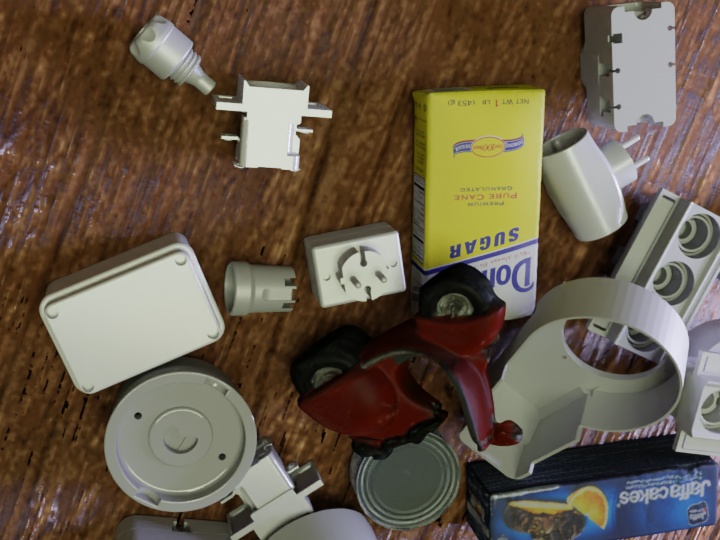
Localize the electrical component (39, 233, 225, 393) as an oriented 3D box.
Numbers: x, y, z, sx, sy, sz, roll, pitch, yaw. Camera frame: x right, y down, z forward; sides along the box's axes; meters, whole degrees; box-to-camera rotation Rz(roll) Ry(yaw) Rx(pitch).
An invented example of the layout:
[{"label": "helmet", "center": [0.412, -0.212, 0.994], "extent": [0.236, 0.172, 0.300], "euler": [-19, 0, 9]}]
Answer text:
[{"label": "electrical component", "center": [-0.162, 0.030, 0.768], "extent": [0.113, 0.057, 0.078], "euler": [-23, 108, -6]}]

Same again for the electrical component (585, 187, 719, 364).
[{"label": "electrical component", "center": [0.233, 0.003, 0.849], "extent": [0.079, 0.063, 0.121], "euler": [24, 98, -17]}]

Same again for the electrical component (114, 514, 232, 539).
[{"label": "electrical component", "center": [-0.140, 0.227, 0.823], "extent": [0.095, 0.059, 0.053], "euler": [8, 102, -15]}]

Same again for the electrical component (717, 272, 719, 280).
[{"label": "electrical component", "center": [0.320, -0.010, 0.877], "extent": [0.044, 0.044, 0.065], "euler": [30, 101, -18]}]

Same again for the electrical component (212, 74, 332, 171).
[{"label": "electrical component", "center": [-0.064, -0.104, 0.765], "extent": [0.081, 0.042, 0.063], "euler": [2, 107, -12]}]

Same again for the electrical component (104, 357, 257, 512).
[{"label": "electrical component", "center": [-0.134, 0.116, 0.795], "extent": [0.108, 0.060, 0.108], "euler": [-3, 105, -12]}]

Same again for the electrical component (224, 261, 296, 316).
[{"label": "electrical component", "center": [-0.074, 0.014, 0.795], "extent": [0.046, 0.040, 0.040], "euler": [1, 104, -19]}]

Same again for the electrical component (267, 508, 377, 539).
[{"label": "electrical component", "center": [-0.027, 0.244, 0.831], "extent": [0.108, 0.060, 0.108], "euler": [-16, 133, -18]}]

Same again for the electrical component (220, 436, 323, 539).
[{"label": "electrical component", "center": [-0.073, 0.168, 0.833], "extent": [0.081, 0.042, 0.063], "euler": [-32, 107, -4]}]

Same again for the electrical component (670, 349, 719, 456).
[{"label": "electrical component", "center": [0.298, 0.102, 0.823], "extent": [0.121, 0.063, 0.078], "euler": [9, 102, -14]}]

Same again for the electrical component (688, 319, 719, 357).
[{"label": "electrical component", "center": [0.303, 0.092, 0.889], "extent": [0.108, 0.060, 0.108], "euler": [-3, 105, -12]}]

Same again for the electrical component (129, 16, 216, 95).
[{"label": "electrical component", "center": [-0.127, -0.145, 0.744], "extent": [0.061, 0.035, 0.035], "euler": [39, 93, -21]}]

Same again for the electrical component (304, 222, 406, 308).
[{"label": "electrical component", "center": [0.000, 0.000, 0.787], "extent": [0.066, 0.076, 0.047], "euler": [-12, 106, -10]}]

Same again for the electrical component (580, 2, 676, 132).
[{"label": "electrical component", "center": [0.200, -0.153, 0.804], "extent": [0.050, 0.055, 0.089], "euler": [-8, 106, -11]}]

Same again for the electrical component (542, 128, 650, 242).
[{"label": "electrical component", "center": [0.185, -0.075, 0.828], "extent": [0.079, 0.044, 0.077], "euler": [-31, 109, -4]}]
